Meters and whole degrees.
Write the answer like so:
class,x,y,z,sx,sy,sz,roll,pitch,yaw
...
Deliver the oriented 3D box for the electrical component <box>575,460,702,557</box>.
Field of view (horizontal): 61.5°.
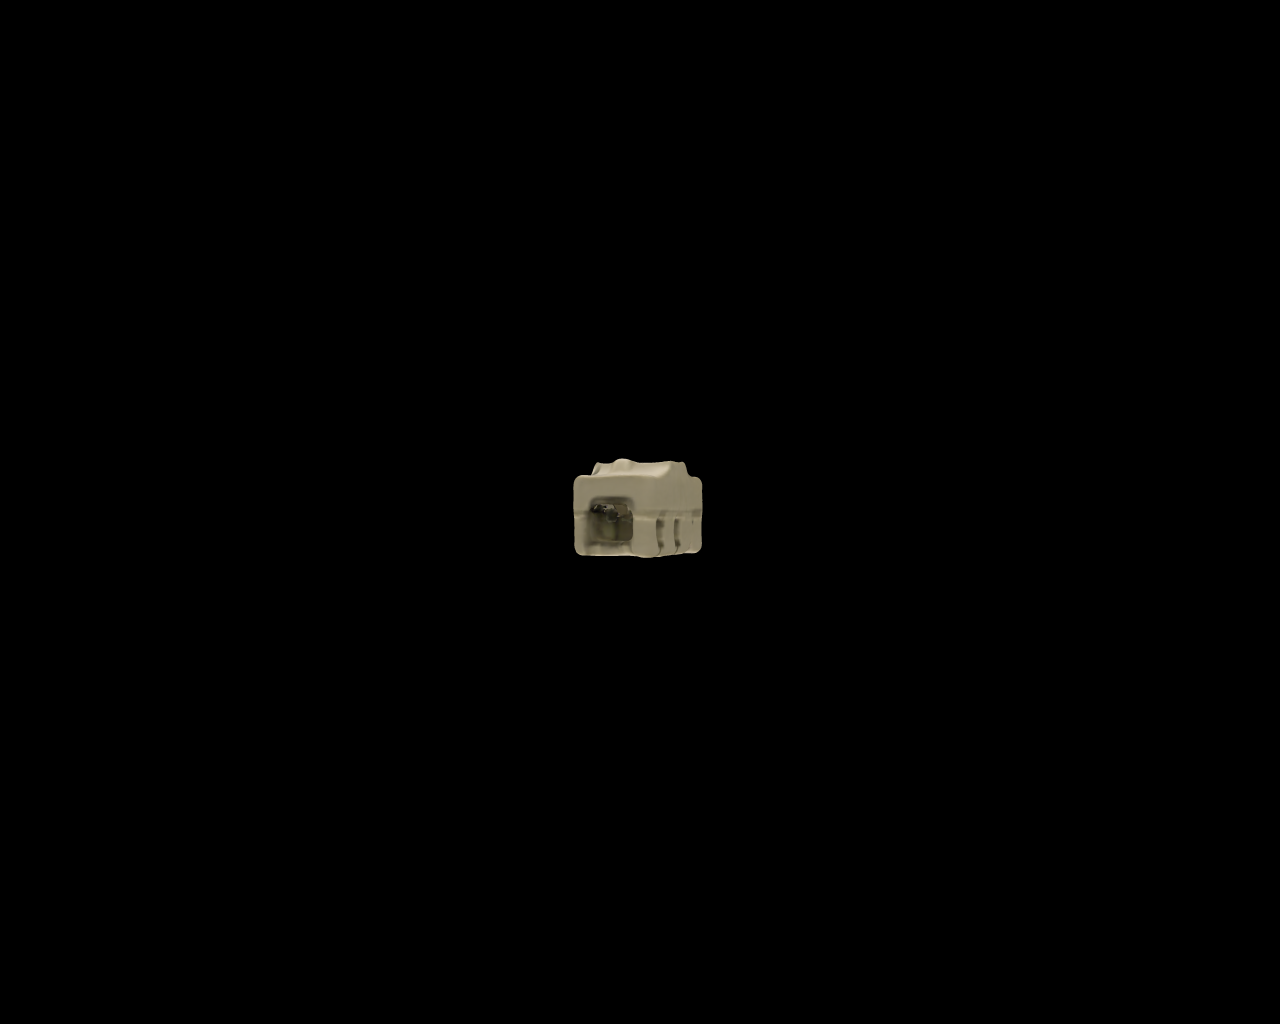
class,x,y,z,sx,sy,sz,roll,pitch,yaw
electrical component,0.001,-0.003,0.650,0.050,0.055,0.089,0,0,24
